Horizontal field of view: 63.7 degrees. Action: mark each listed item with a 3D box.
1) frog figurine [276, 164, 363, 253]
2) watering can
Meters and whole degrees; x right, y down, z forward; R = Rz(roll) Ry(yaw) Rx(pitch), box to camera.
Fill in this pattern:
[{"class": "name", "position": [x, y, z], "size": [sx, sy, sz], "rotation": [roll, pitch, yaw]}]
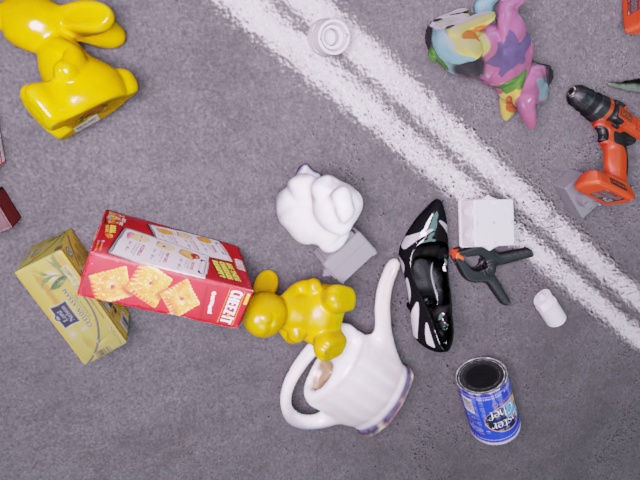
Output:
[{"class": "frog figurine", "position": [0.002, -0.039, 0.784], "size": [0.123, 0.162, 0.135], "rotation": [-25, 114, -7]}, {"class": "watering can", "position": [0.084, 0.215, 0.923], "size": [0.222, 0.105, 0.347], "rotation": [38, 93, -26]}]
